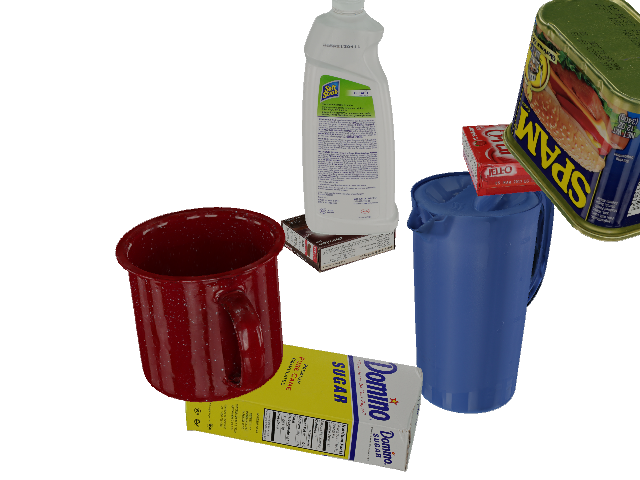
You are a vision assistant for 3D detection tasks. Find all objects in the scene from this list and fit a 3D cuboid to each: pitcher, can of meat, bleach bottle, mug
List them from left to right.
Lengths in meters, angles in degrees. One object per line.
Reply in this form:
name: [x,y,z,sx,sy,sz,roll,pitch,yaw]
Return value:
mug: [-0.058,0.041,0.589,0.093,0.081,0.117,-15,28,-24]
bleach bottle: [0.033,-0.128,1.066,0.102,0.251,0.068,-1,31,-3]
pitcher: [0.169,0.054,1.138,0.149,0.243,0.145,4,24,10]
can of meat: [0.142,-0.065,0.542,0.057,0.084,0.102,-14,47,-18]

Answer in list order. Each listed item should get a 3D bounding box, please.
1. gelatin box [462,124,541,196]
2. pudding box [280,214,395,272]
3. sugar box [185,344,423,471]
gelatin box: [0.155,-0.067,0.854,0.073,0.030,0.089,-4,25,1]
pudding box: [0.022,-0.007,1.297,0.113,0.039,0.090,-19,30,-27]
sugar box: [-0.010,0.124,0.845,0.176,0.048,0.093,6,26,9]
